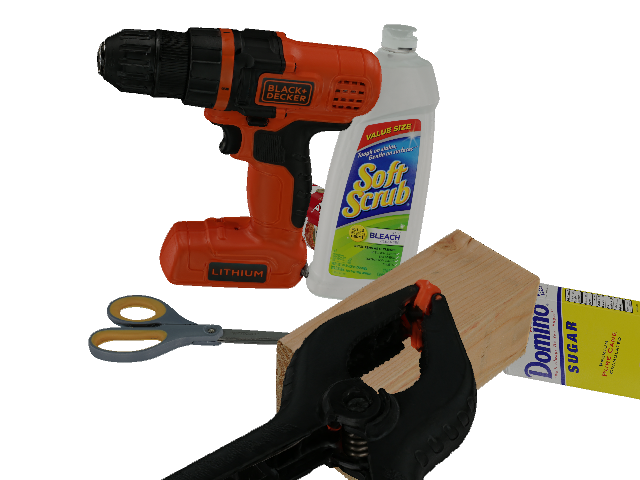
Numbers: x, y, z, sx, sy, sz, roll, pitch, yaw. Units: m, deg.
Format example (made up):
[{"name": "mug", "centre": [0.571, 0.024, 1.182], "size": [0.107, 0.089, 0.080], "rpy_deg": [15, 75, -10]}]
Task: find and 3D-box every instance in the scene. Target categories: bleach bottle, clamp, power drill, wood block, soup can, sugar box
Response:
[{"name": "bleach bottle", "centre": [0.049, -0.070, 0.970], "size": [0.102, 0.251, 0.068], "rpy_deg": [6, 21, -1]}, {"name": "clamp", "centre": [0.020, 0.082, 0.414], "size": [0.120, 0.039, 0.171], "rpy_deg": [28, 50, 21]}, {"name": "power drill", "centre": [-0.063, -0.055, 0.725], "size": [0.184, 0.188, 0.057], "rpy_deg": [4, 37, -13]}, {"name": "wood block", "centre": [0.070, 0.086, 0.848], "size": [0.205, 0.090, 0.091], "rpy_deg": [-30, 47, -34]}, {"name": "soup can", "centre": [-0.001, -0.023, 1.197], "size": [0.068, 0.068, 0.102], "rpy_deg": [0, 18, -33]}, {"name": "sugar box", "centre": [0.274, 0.101, 1.057], "size": [0.176, 0.093, 0.048], "rpy_deg": [8, 22, 8]}]

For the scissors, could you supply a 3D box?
[{"name": "scissors", "centre": [-0.109, 0.075, 0.970], "size": [0.201, 0.016, 0.096], "rpy_deg": [-6, 34, -13]}]
